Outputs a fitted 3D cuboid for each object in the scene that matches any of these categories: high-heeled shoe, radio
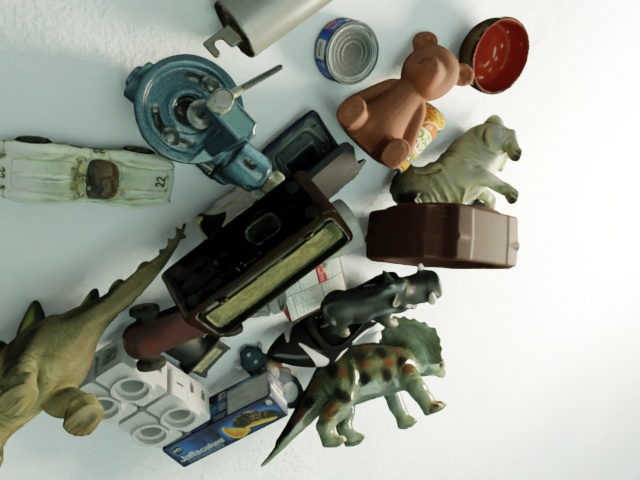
[{"bbox_3d":[0.032,0.127,0.891,0.249,0.086,0.145,-12,139,-43],"label":"high-heeled shoe"},{"bbox_3d":[-0.075,0.021,0.676,0.229,0.073,0.131,-38,158,-2],"label":"radio"}]

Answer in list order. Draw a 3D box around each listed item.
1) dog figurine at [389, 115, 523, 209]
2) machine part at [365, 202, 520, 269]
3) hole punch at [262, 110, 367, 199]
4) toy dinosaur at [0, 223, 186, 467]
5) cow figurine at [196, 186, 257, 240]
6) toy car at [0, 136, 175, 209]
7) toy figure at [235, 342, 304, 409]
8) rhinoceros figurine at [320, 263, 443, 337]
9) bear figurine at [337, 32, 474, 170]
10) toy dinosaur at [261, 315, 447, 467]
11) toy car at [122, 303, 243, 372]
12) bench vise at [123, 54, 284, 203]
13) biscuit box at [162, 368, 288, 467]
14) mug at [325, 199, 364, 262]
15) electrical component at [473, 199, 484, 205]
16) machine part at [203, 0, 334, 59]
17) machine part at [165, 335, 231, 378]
[{"bbox_3d":[0.212,-0.128,0.873,0.191,0.121,0.172,6,70,-9],"label":"dog figurine"},{"bbox_3d":[0.189,-0.003,0.846,0.201,0.202,0.087,8,84,-32],"label":"machine part"},{"bbox_3d":[-0.014,-0.106,0.763,0.142,0.092,0.115,-43,160,-5],"label":"hole punch"},{"bbox_3d":[-0.333,0.152,0.637,0.471,0.199,0.104,-37,126,-7],"label":"toy dinosaur"},{"bbox_3d":[-0.104,0.009,0.772,0.098,0.068,0.167,-34,127,-10],"label":"cow figurine"},{"bbox_3d":[-0.275,-0.077,0.638,0.202,0.056,0.073,1,115,-30],"label":"toy car"},{"bbox_3d":[-0.081,0.232,0.914,0.154,0.058,0.064,53,45,-36],"label":"toy figure"},{"bbox_3d":[0.093,0.089,0.833,0.190,0.073,0.112,-13,149,-2],"label":"rhinoceros figurine"},{"bbox_3d":[0.126,-0.201,0.754,0.196,0.132,0.120,-44,94,7],"label":"bear figurine"},{"bbox_3d":[0.074,0.248,0.946,0.405,0.192,0.131,-9,148,-20],"label":"toy dinosaur"},{"bbox_3d":[-0.185,0.113,0.763,0.202,0.053,0.089,-20,107,-47],"label":"toy car"},{"bbox_3d":[-0.116,-0.119,0.600,0.129,0.241,0.223,-44,108,-14],"label":"bench vise"},{"bbox_3d":[-0.153,0.286,0.863,0.203,0.059,0.062,-29,123,8],"label":"biscuit box"},{"bbox_3d":[-0.002,-0.002,0.814,0.107,0.109,0.080,-26,88,-13],"label":"mug"},{"bbox_3d":[0.283,-0.013,0.993,0.074,0.048,0.119,22,105,-36],"label":"electrical component"},{"bbox_3d":[-0.038,-0.297,0.643,0.243,0.079,0.079,-38,127,-6],"label":"machine part"},{"bbox_3d":[-0.206,0.162,0.818,0.084,0.039,0.138,-46,130,10],"label":"machine part"}]
